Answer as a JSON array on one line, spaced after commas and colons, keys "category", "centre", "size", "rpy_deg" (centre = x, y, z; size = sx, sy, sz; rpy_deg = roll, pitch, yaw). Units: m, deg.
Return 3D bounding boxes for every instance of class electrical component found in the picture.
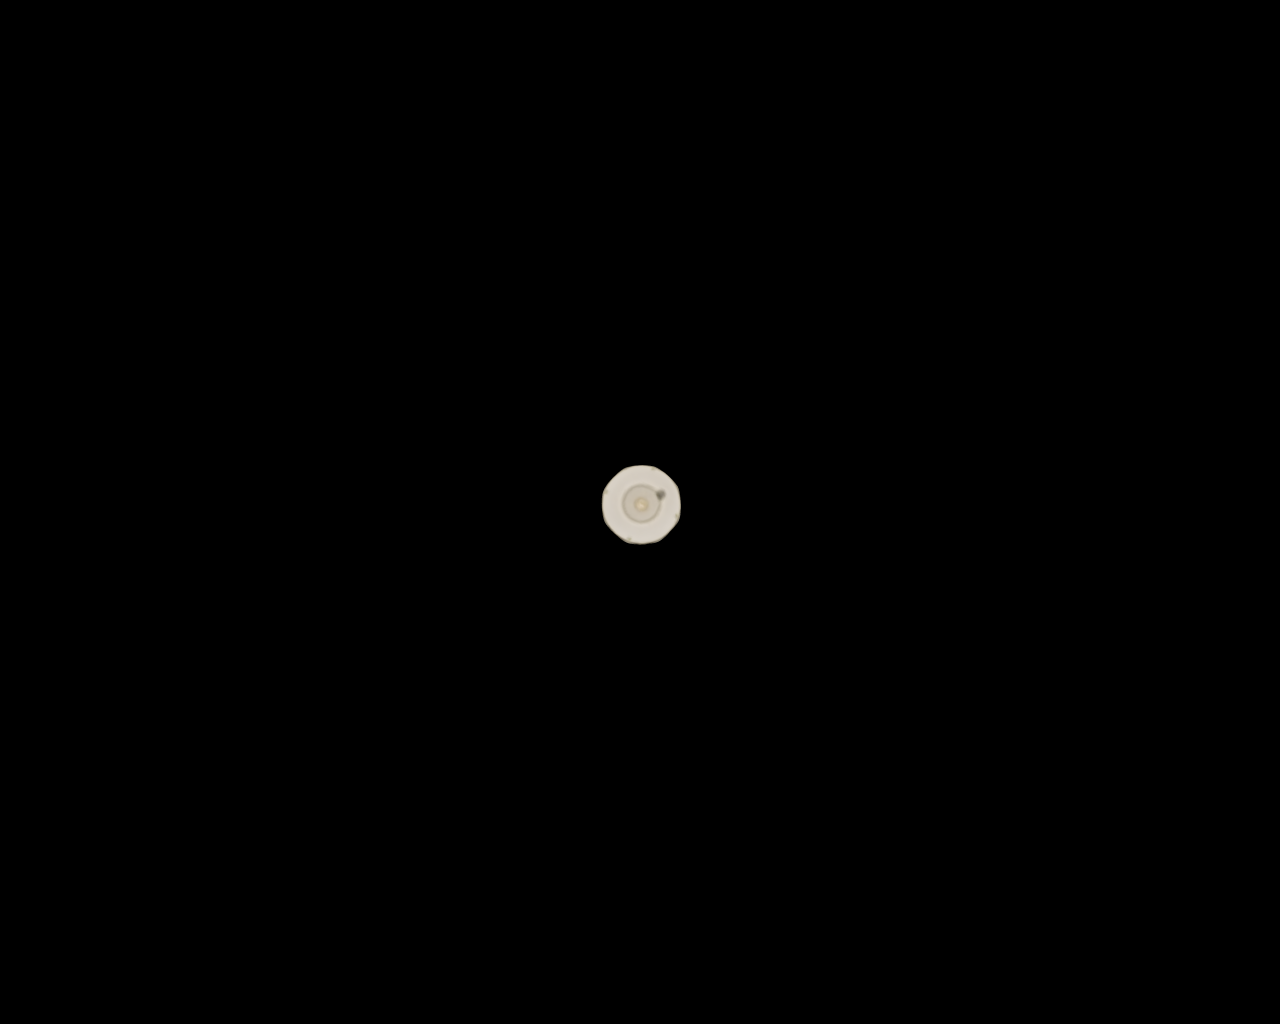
[{"category": "electrical component", "centre": [0.001, -0.003, 0.650], "size": [0.048, 0.048, 0.062], "rpy_deg": [0, -4, 0]}]
